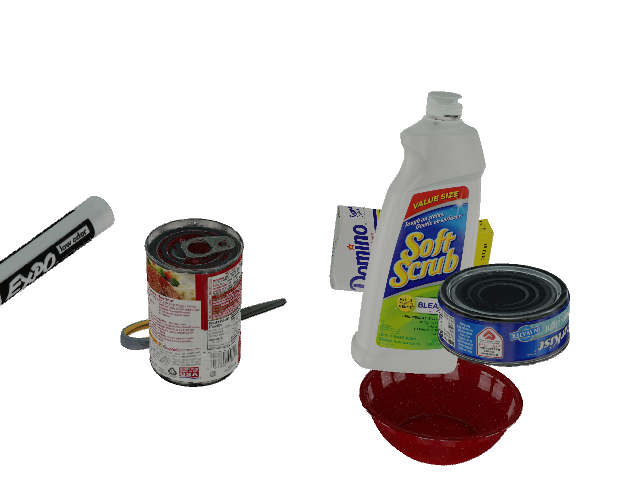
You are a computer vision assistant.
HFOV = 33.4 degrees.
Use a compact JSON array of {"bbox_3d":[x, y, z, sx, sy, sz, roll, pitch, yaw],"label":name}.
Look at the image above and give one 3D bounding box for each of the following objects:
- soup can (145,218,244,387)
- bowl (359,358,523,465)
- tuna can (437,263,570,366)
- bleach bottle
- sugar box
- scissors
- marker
[{"bbox_3d":[-0.089,0.045,0.761,0.068,0.102,0.068,3,32,-2],"label":"soup can"},{"bbox_3d":[0.119,0.176,1.067,0.162,0.055,0.162,1,24,0],"label":"bowl"},{"bbox_3d":[0.119,0.046,0.693,0.086,0.034,0.086,-3,23,1],"label":"tuna can"},{"bbox_3d":[0.089,-0.007,0.954,0.102,0.251,0.068,4,19,-2],"label":"bleach bottle"},{"bbox_3d":[0.102,0.016,1.218,0.176,0.093,0.048,4,22,-3],"label":"sugar box"},{"bbox_3d":[-0.112,0.100,1.148,0.201,0.016,0.096,-7,31,-24],"label":"scissors"},{"bbox_3d":[-0.150,0.015,0.529,0.020,0.020,0.120,0,31,42],"label":"marker"}]
